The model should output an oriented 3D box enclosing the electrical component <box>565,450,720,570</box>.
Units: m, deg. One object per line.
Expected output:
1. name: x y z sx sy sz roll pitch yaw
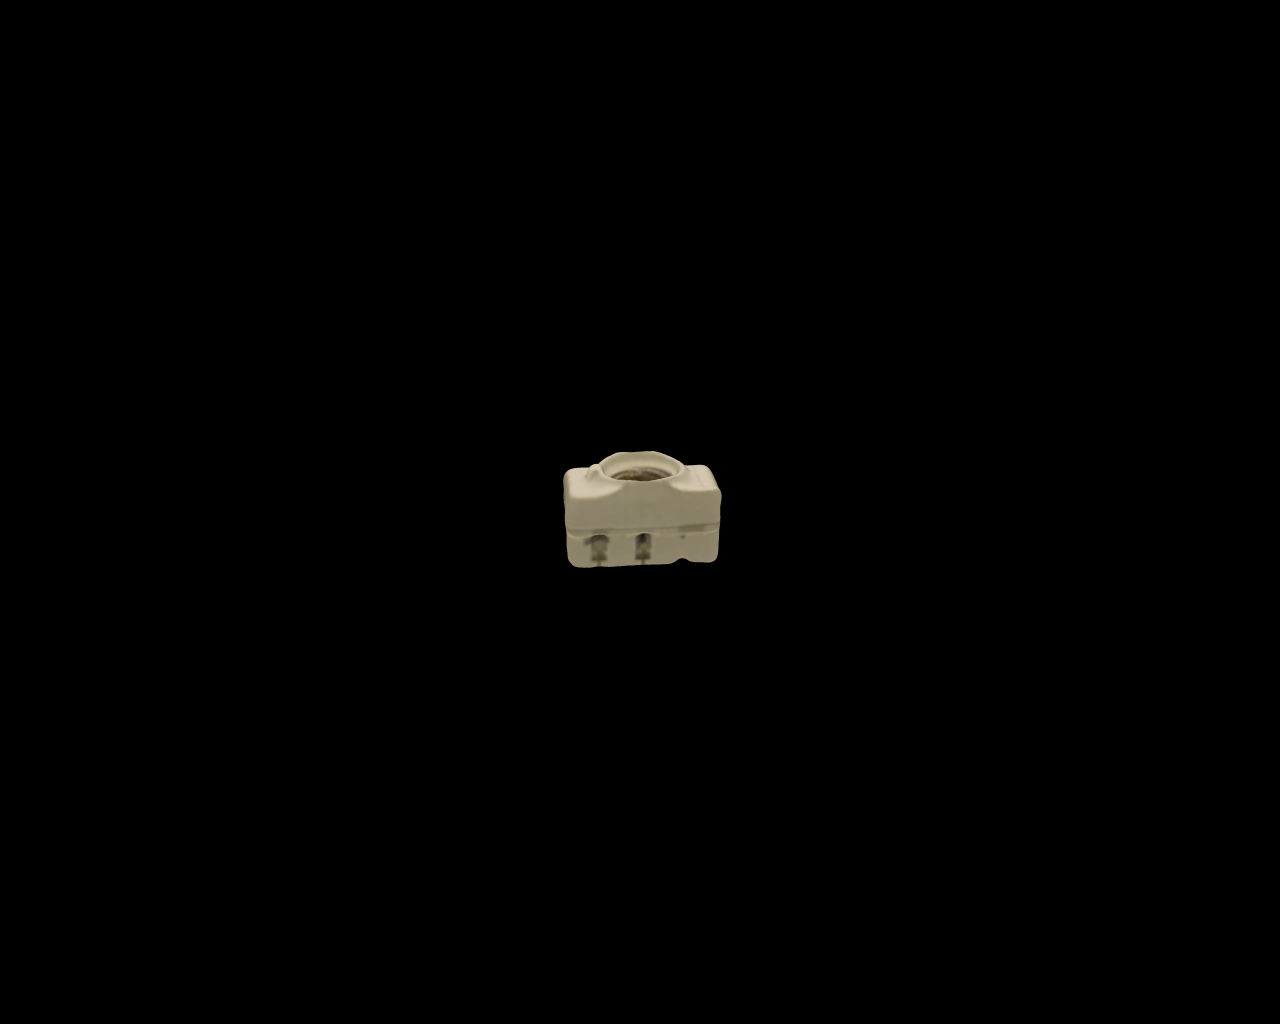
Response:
1. electrical component: 0.001 -0.003 0.650 0.089 0.055 0.050 -2 24 -5
